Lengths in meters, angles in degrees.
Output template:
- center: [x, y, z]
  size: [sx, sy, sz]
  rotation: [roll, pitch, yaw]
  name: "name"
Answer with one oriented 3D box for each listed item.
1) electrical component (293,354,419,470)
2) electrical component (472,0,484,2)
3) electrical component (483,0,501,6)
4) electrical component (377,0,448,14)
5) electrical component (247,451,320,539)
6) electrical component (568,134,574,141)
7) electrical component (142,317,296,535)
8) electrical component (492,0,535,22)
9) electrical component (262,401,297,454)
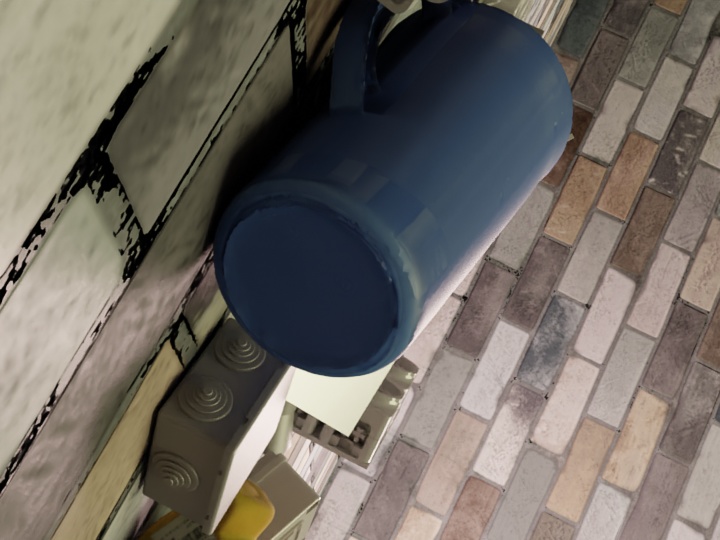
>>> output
- center: [-0.012, 0.108, 1.009]
  size: [0.060, 0.105, 0.186]
  rotation: [-65, 174, 12]
  name: "electrical component"
- center: [0.083, -0.218, 0.777]
  size: [0.046, 0.040, 0.040]
  rotation: [-60, 175, 13]
  name: "electrical component"
- center: [0.100, -0.234, 0.828]
  size: [0.043, 0.043, 0.062]
  rotation: [108, 9, -53]
  name: "electrical component"
- center: [0.039, -0.165, 0.525]
  size: [0.078, 0.058, 0.057]
  rotation: [-51, -179, 24]
  name: "electrical component"
- center: [-0.092, 0.209, 0.840]
  size: [0.109, 0.056, 0.108]
  rotation: [-37, 161, -28]
  name: "electrical component"
- center: [0.097, -0.106, 0.910]
  size: [0.105, 0.060, 0.186]
  rotation: [-26, 180, 29]
  name: "electrical component"
- center: [-0.081, 0.088, 0.617]
  size: [0.099, 0.048, 0.099]
  rotation: [-58, 171, -45]
  name: "electrical component"
- center: [0.111, -0.220, 0.918]
  size: [0.108, 0.056, 0.108]
  rotation: [-59, 172, -37]
  name: "electrical component"
- center: [-0.068, 0.107, 0.847]
  size: [0.044, 0.044, 0.065]
  rotation: [-52, 162, -63]
  name: "electrical component"
